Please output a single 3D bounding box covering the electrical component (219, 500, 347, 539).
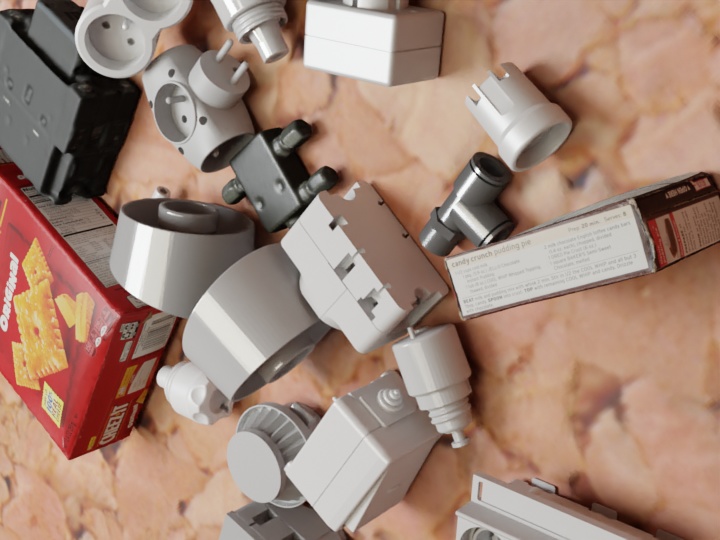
[{"bbox_3d":[-0.061,0.245,0.782,0.089,0.062,0.150,35,124,28],"label":"electrical component"}]

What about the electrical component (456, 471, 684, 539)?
[{"bbox_3d":[0.120,0.164,0.600,0.121,0.063,0.078,18,114,36],"label":"electrical component"}]

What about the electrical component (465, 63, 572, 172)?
[{"bbox_3d":[0.083,-0.082,0.571,0.046,0.040,0.040,54,131,21],"label":"electrical component"}]

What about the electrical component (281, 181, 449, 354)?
[{"bbox_3d":[0.000,0.000,0.660,0.089,0.050,0.055,54,130,14],"label":"electrical component"}]

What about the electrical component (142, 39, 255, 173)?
[{"bbox_3d":[-0.099,-0.118,0.712,0.077,0.044,0.079,56,131,13],"label":"electrical component"}]

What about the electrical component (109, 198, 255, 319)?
[{"bbox_3d":[-0.118,-0.012,0.728,0.099,0.099,0.064,21,110,34],"label":"electrical component"}]

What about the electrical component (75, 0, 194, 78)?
[{"bbox_3d":[-0.132,-0.196,0.706,0.052,0.073,0.138,33,118,-22],"label":"electrical component"}]

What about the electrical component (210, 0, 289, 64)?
[{"bbox_3d":[-0.065,-0.160,0.671,0.043,0.043,0.062,-29,85,42],"label":"electrical component"}]

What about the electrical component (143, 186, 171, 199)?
[{"bbox_3d":[-0.156,-0.036,0.794,0.035,0.035,0.061,48,126,19],"label":"electrical component"}]

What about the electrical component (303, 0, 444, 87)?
[{"bbox_3d":[0.009,-0.149,0.608,0.066,0.047,0.076,20,116,35],"label":"electrical component"}]

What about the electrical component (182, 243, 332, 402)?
[{"bbox_3d":[-0.064,0.036,0.695,0.064,0.099,0.099,50,130,9],"label":"electrical component"}]

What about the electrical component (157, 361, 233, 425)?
[{"bbox_3d":[-0.125,0.087,0.800,0.062,0.043,0.043,17,114,38],"label":"electrical component"}]

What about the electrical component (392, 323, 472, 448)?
[{"bbox_3d":[0.048,0.068,0.647,0.040,0.040,0.078,-19,91,42],"label":"electrical component"}]

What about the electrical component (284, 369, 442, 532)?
[{"bbox_3d":[0.008,0.113,0.681,0.061,0.062,0.096,47,129,19],"label":"electrical component"}]
